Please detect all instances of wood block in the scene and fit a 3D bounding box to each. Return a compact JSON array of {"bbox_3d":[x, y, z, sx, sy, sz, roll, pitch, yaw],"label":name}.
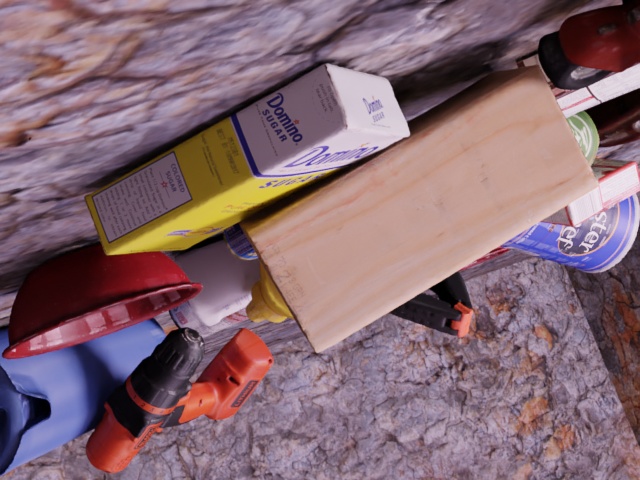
[{"bbox_3d":[0.059,-0.022,0.694,0.206,0.090,0.091,-30,-171,-4],"label":"wood block"}]

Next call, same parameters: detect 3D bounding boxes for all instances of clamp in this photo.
[{"bbox_3d":[0.083,0.026,1.073,0.164,0.210,0.036,-22,132,-38],"label":"clamp"}]

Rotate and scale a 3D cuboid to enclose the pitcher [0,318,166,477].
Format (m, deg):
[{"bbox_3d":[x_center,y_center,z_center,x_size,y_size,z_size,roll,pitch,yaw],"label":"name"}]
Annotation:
[{"bbox_3d":[-0.267,0.137,1.053,0.145,0.149,0.242,-55,160,24],"label":"pitcher"}]

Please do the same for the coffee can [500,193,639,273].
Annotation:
[{"bbox_3d":[0.228,-0.031,1.050,0.140,0.103,0.103,15,153,-31],"label":"coffee can"}]

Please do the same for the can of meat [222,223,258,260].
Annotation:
[{"bbox_3d":[-0.015,-0.026,0.793,0.101,0.057,0.084,-15,173,-33],"label":"can of meat"}]

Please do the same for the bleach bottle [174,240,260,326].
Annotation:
[{"bbox_3d":[-0.007,0.001,0.994,0.250,0.068,0.102,-23,172,-4],"label":"bleach bottle"}]

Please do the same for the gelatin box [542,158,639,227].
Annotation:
[{"bbox_3d":[0.227,-0.043,0.944,0.089,0.030,0.073,-27,-162,-25],"label":"gelatin box"}]

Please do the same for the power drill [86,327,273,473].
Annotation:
[{"bbox_3d":[-0.128,0.141,1.057,0.185,0.057,0.187,-50,159,27],"label":"power drill"}]

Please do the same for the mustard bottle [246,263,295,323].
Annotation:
[{"bbox_3d":[0.006,0.017,0.893,0.192,0.096,0.058,-37,-178,30],"label":"mustard bottle"}]

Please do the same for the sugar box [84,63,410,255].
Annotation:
[{"bbox_3d":[-0.043,-0.044,0.637,0.176,0.048,0.093,-23,173,25],"label":"sugar box"}]

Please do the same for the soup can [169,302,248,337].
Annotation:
[{"bbox_3d":[-0.099,0.055,1.095,0.102,0.068,0.068,-25,171,36],"label":"soup can"}]

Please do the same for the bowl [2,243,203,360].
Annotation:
[{"bbox_3d":[-0.176,0.041,0.832,0.162,0.055,0.162,-21,172,-3],"label":"bowl"}]

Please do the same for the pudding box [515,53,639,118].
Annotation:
[{"bbox_3d":[0.196,-0.121,0.760,0.090,0.039,0.113,-23,174,19],"label":"pudding box"}]

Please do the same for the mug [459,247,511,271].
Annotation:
[{"bbox_3d":[0.188,-0.009,1.363,0.093,0.081,0.117,-23,172,15],"label":"mug"}]
